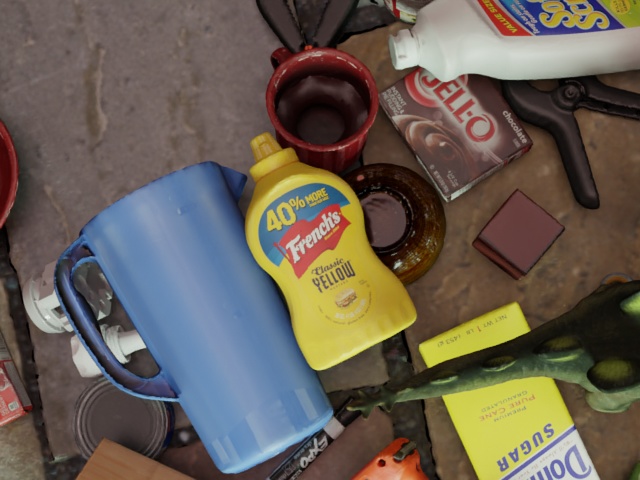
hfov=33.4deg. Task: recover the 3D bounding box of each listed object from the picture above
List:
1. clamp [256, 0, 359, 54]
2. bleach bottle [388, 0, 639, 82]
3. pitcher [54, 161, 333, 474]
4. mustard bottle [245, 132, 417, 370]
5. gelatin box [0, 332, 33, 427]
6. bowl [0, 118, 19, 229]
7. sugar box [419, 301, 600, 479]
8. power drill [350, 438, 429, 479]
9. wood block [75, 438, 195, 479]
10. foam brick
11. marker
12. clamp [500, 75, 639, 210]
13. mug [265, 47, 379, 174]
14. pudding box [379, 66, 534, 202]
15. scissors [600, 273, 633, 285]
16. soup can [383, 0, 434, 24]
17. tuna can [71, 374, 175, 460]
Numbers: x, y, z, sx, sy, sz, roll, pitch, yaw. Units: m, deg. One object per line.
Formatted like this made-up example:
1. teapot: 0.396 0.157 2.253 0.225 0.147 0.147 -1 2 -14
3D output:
1. clamp: -0.002 -0.257 0.955 0.164 0.036 0.210 -9 83 4
2. bleach bottle: 0.183 -0.172 0.883 0.250 0.068 0.102 -12 66 -5
3. pitcher: -0.099 0.070 0.889 0.149 0.144 0.243 -30 85 26
4. mustard bottle: -0.006 0.001 0.858 0.096 0.058 0.191 -27 85 -4
5. gelatin box: -0.309 0.129 0.955 0.073 0.030 0.089 -26 82 3
6. bowl: -0.340 -0.054 0.963 0.162 0.055 0.162 -1 85 6
7. sugar box: 0.160 0.149 0.894 0.093 0.048 0.176 -25 81 4
8. power drill: 0.081 0.273 0.876 0.188 0.057 0.185 46 109 10
9. wood block: -0.109 0.258 0.869 0.206 0.090 0.090 24 131 4
10. foam brick: 0.165 -0.003 0.893 0.053 0.078 0.051 40 89 6
11. marker: -0.006 0.180 0.923 0.121 0.020 0.020 -45 82 0
12. clamp: 0.224 -0.122 0.918 0.120 0.039 0.171 -34 79 -12
13. mug: -0.006 -0.114 0.913 0.093 0.081 0.117 -37 77 -10
14. pudding box: 0.116 -0.102 0.926 0.090 0.039 0.113 -33 82 2
15. scissors: 0.310 0.107 0.897 0.096 0.016 0.202 -32 82 3
16. soup can: 0.084 -0.231 0.910 0.068 0.102 0.068 -1 84 6
17. tuna can: -0.171 0.159 0.935 0.086 0.033 0.086 -1 84 6
